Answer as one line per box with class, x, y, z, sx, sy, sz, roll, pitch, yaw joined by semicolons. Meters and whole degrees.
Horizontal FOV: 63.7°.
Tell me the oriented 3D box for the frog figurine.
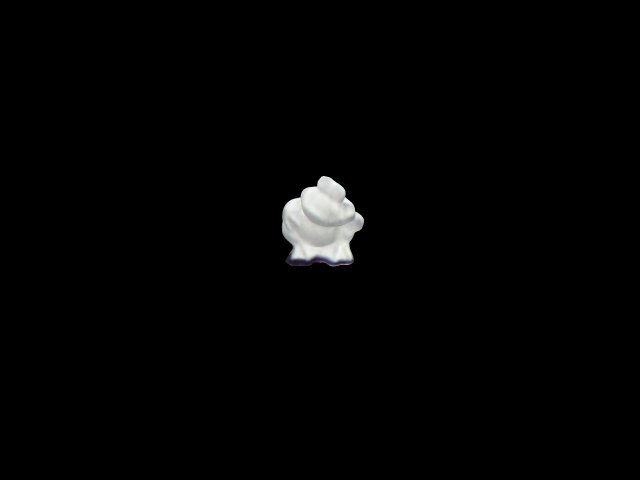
frog figurine;0.003;-0.043;0.850;0.138;0.156;0.125;13;35;19
